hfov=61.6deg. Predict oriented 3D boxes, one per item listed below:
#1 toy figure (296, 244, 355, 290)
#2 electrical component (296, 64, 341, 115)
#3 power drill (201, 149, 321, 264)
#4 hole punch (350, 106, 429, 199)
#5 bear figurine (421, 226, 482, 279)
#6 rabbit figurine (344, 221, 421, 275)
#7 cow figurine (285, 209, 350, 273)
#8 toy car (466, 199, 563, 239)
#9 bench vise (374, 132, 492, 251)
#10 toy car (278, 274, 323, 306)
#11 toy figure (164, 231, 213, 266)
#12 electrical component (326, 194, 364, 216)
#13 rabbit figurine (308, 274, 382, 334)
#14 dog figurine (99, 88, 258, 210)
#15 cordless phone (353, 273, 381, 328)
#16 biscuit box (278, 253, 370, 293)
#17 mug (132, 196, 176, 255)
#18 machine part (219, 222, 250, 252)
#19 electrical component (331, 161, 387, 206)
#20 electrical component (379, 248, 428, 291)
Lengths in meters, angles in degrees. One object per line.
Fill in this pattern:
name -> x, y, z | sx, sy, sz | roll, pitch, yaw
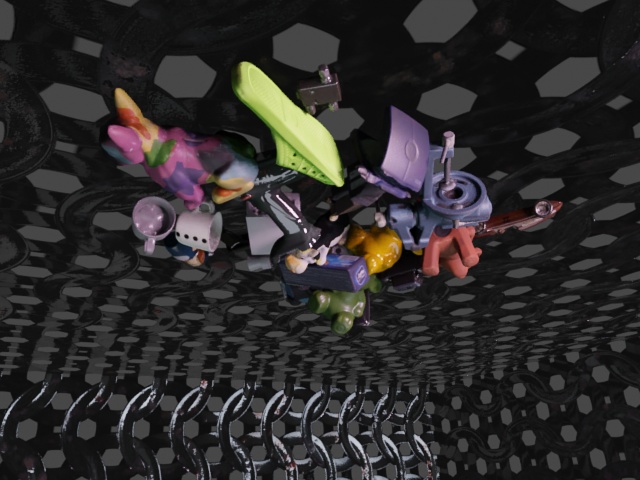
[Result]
toy figure -> 0.015, 0.050, 1.275 | 0.180, 0.082, 0.089 | -41, 175, 27
electrical component -> -0.003, -0.216, 0.777 | 0.063, 0.021, 0.094 | -6, 156, 8
power drill -> -0.108, -0.060, 0.974 | 0.232, 0.086, 0.207 | -21, 113, 20
hole punch -> 0.122, -0.139, 0.863 | 0.092, 0.116, 0.142 | -31, 145, 32
bear figurine -> 0.286, 0.038, 1.156 | 0.120, 0.132, 0.195 | -14, 145, 18
rabbit figurine -> 0.160, -0.004, 1.170 | 0.162, 0.122, 0.173 | 8, 135, -31
cow figurine -> -0.001, -0.002, 1.109 | 0.068, 0.167, 0.098 | 38, 143, 13
toy car -> 0.417, -0.043, 1.157 | 0.202, 0.053, 0.089 | -16, 170, 26
bench vise -> 0.204, -0.091, 0.981 | 0.224, 0.129, 0.240 | 2, 137, 11
toy car -> -0.019, 0.104, 1.388 | 0.162, 0.109, 0.103 | -16, -168, 13
toy figure -> -0.305, 0.026, 1.243 | 0.064, 0.058, 0.154 | 30, 170, 25
electrical component -> 0.060, -0.083, 1.061 | 0.078, 0.045, 0.102 | -21, 174, -39
rabbit figurine -> 0.082, 0.117, 1.263 | 0.159, 0.121, 0.170 | -20, 150, -48
dog figurine -> -0.220, -0.142, 0.818 | 0.192, 0.108, 0.219 | -13, 152, 22
cordless phone -> 0.130, 0.125, 1.360 | 0.147, 0.184, 0.088 | -17, 148, 28
biscuit box -> 0.007, 0.066, 1.172 | 0.203, 0.059, 0.062 | 5, 123, 38
mug -> -0.336, -0.023, 1.074 | 0.081, 0.109, 0.107 | 1, 170, -22
machine part -> -0.197, -0.004, 1.209 | 0.084, 0.039, 0.138 | -8, 158, 23
electrical component -> 0.077, -0.102, 0.978 | 0.047, 0.075, 0.119 | 17, 145, -37
electrical component -> 0.198, 0.050, 1.263 | 0.115, 0.134, 0.058 | -21, 151, 31
